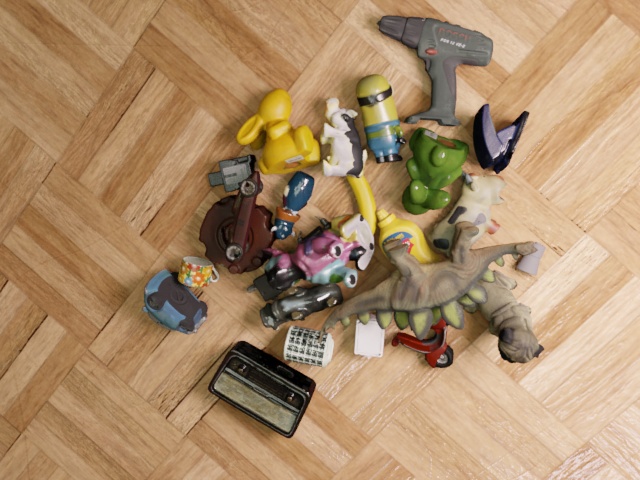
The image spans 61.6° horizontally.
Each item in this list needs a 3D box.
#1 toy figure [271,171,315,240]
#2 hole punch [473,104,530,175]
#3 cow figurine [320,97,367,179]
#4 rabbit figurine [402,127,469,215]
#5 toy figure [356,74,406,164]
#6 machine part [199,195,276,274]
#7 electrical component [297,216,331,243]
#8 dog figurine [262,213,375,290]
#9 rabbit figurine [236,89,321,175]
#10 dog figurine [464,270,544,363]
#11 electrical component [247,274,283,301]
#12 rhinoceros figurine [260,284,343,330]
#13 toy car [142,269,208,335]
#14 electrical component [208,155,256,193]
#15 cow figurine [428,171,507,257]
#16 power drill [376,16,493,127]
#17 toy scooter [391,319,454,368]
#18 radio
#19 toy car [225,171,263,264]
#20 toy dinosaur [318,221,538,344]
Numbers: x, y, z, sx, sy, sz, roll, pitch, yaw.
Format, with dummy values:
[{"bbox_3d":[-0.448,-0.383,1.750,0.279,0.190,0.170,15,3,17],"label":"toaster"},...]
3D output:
[{"bbox_3d":[-0.060,-0.073,1.175,0.064,0.058,0.154,25,104,-3],"label":"toy figure"},{"bbox_3d":[0.338,-0.197,1.048,0.092,0.142,0.115,18,89,4],"label":"hole punch"},{"bbox_3d":[0.050,-0.212,1.112,0.098,0.068,0.167,1,89,-3],"label":"cow figurine"},{"bbox_3d":[0.224,-0.117,1.083,0.121,0.159,0.170,17,118,-3],"label":"rabbit figurine"},{"bbox_3d":[0.125,-0.245,1.094,0.082,0.089,0.180,-11,96,4],"label":"toy figure"},{"bbox_3d":[-0.185,-0.012,1.210,0.179,0.056,0.179,2,99,10],"label":"machine part"},{"bbox_3d":[-0.003,-0.002,1.187,0.078,0.045,0.102,39,107,-21],"label":"electrical component"},{"bbox_3d":[-0.015,0.030,1.126,0.219,0.191,0.108,-5,125,38],"label":"dog figurine"},{"bbox_3d":[-0.088,-0.230,1.138,0.162,0.122,0.173,-15,83,21],"label":"rabbit figurine"},{"bbox_3d":[0.362,0.144,1.073,0.172,0.190,0.121,43,104,2],"label":"dog figurine"},{"bbox_3d":[-0.120,0.109,1.238,0.094,0.021,0.063,-29,95,13],"label":"electrical component"},{"bbox_3d":[-0.043,0.140,1.191,0.190,0.112,0.073,-21,80,1],"label":"rhinoceros figurine"},{"bbox_3d":[-0.347,0.155,1.254,0.161,0.109,0.103,46,127,-12],"label":"toy car"},{"bbox_3d":[-0.197,-0.145,1.191,0.119,0.048,0.074,-7,98,10],"label":"electrical component"},{"bbox_3d":[0.304,-0.055,1.104,0.127,0.085,0.195,40,106,-4],"label":"cow figurine"},{"bbox_3d":[0.217,-0.332,1.073,0.232,0.086,0.207,8,94,6],"label":"power drill"},{"bbox_3d":[0.226,0.191,1.167,0.135,0.075,0.183,4,106,9],"label":"toy scooter"},{"bbox_3d":[-0.131,0.343,1.256,0.230,0.073,0.131,29,104,3],"label":"radio"},{"bbox_3d":[-0.162,-0.048,1.127,0.053,0.089,0.202,14,100,3],"label":"toy car"},{"bbox_3d":[0.192,0.093,1.068,0.472,0.105,0.198,-17,96,19],"label":"toy dinosaur"}]
